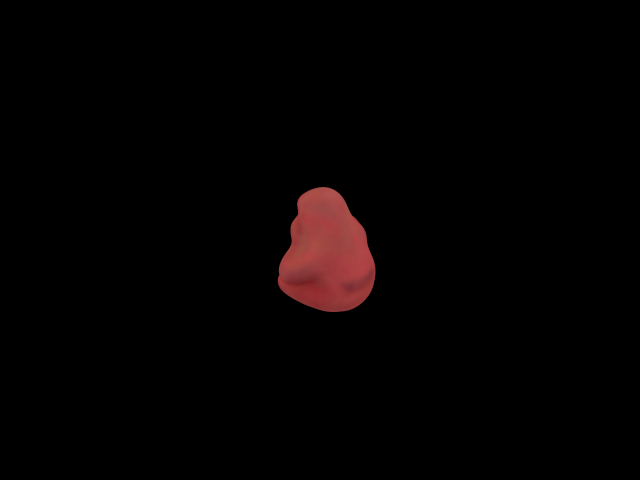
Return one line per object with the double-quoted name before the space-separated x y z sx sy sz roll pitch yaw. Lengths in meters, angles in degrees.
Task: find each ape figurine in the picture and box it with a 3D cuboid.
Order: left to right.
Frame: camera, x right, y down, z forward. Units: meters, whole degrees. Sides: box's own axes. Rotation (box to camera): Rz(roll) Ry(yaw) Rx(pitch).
"ape figurine" 0.004 0.001 0.400 0.078 0.092 0.076 -27 49 -26
